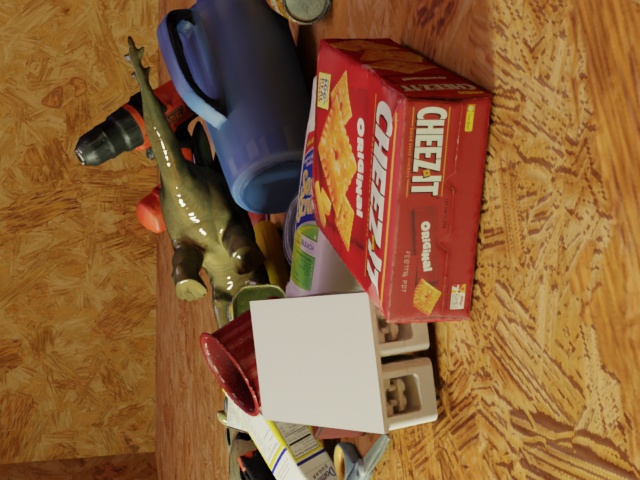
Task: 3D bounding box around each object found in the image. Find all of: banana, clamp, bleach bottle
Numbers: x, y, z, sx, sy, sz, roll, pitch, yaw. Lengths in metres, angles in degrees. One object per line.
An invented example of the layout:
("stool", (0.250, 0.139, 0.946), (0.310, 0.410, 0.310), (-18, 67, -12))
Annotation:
("banana", (-0.061, 0.027, 1.384), (0.198, 0.037, 0.069), (-112, 7, -57))
("clamp", (-0.040, 0.327, 1.206), (0.165, 0.036, 0.210), (98, 148, -60))
("bleach bottle", (0.014, -0.056, 0.988), (0.103, 0.068, 0.251), (-146, 56, -67))

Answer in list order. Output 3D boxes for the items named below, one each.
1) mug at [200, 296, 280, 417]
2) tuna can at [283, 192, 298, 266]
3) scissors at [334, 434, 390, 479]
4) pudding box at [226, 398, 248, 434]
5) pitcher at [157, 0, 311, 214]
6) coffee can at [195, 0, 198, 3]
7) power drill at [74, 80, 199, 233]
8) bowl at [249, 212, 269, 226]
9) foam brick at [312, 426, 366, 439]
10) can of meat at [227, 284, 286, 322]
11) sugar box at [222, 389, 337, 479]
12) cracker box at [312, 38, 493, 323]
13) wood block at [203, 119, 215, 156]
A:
("mug", (-0.050, 0.116, 1.013), (0.093, 0.081, 0.117), (19, 137, 56))
("tuna can", (-0.006, -0.010, 1.091), (0.086, 0.033, 0.086), (-23, 64, 59))
("scissors", (0.037, 0.208, 1.031), (0.202, 0.016, 0.096), (101, 161, -45))
("pudding box", (-0.076, 0.193, 1.361), (0.090, 0.039, 0.113), (8, 96, 42))
("pitcher", (-0.080, -0.153, 1.174), (0.145, 0.149, 0.243), (77, 176, -58))
("coffee can", (-0.100, -0.350, 1.339), (0.140, 0.102, 0.103), (105, 159, -51))
("power drill", (-0.203, -0.097, 1.304), (0.057, 0.184, 0.188), (41, 153, 31))
("bowl", (-0.115, -0.039, 1.557), (0.162, 0.055, 0.162), (178, 90, -77))
("foam brick", (0.022, 0.150, 1.008), (0.078, 0.051, 0.053), (111, 155, -59))
("can of meat", (-0.065, 0.100, 1.107), (0.084, 0.057, 0.102), (143, 124, -77))
("sugar box", (-0.042, 0.213, 1.170), (0.176, 0.048, 0.093), (54, 155, 17))
("cracker box", (0.051, -0.054, 0.806), (0.214, 0.072, 0.164), (-125, 34, -65))
("wood block", (-0.107, -0.170, 1.423), (0.090, 0.090, 0.206), (-145, 54, -74))
